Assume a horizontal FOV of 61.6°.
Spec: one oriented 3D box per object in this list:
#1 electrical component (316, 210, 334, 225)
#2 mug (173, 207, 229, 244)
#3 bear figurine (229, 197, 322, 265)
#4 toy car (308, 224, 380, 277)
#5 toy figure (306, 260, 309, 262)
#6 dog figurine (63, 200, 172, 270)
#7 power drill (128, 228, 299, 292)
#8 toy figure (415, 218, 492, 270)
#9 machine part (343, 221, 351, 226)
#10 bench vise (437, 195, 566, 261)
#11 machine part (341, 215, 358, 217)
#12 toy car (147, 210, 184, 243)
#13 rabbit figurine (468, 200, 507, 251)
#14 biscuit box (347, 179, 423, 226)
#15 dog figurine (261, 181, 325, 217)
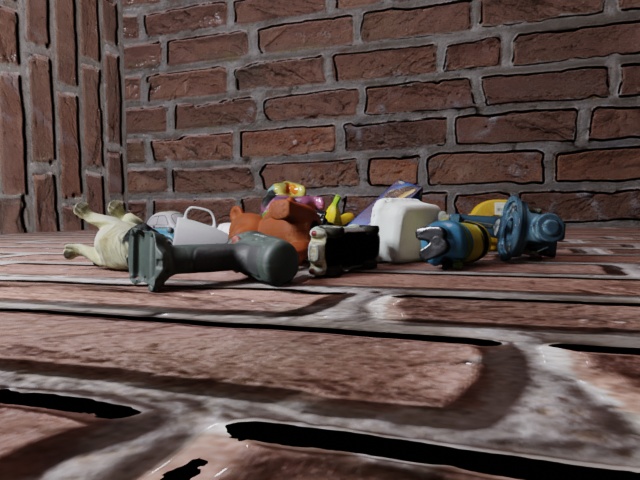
[{"bbox_3d":[-0.002,-0.003,1.098,0.048,0.075,0.119,11,-28,25],"label":"electrical component"},{"bbox_3d":[-0.231,-0.007,1.055,0.107,0.109,0.081,12,-5,-17],"label":"mug"},{"bbox_3d":[-0.099,-0.012,0.940,0.196,0.120,0.132,-1,5,28],"label":"bear figurine"},{"bbox_3d":[0.039,0.013,0.830,0.056,0.073,0.201,5,5,32],"label":"toy car"},{"bbox_3d":[0.019,0.011,0.976,0.155,0.064,0.057,0,-6,37],"label":"toy figure"},{"bbox_3d":[-0.309,0.012,0.920,0.191,0.121,0.172,16,12,22],"label":"dog figurine"},{"bbox_3d":[-0.150,0.024,0.737,0.207,0.086,0.232,6,2,-35],"label":"power drill"},{"bbox_3d":[0.221,0.007,0.881,0.089,0.082,0.180,14,5,30],"label":"toy figure"},{"bbox_3d":[0.098,-0.009,1.210,0.079,0.079,0.243,0,4,17],"label":"machine part"},{"bbox_3d":[0.337,-0.023,1.010,0.241,0.128,0.223,8,7,2],"label":"bench vise"},{"bbox_3d":[0.054,-0.024,1.430,0.202,0.087,0.201,3,4,30],"label":"machine part"},{"bbox_3d":[-0.370,-0.021,1.319,0.162,0.102,0.109,3,3,26],"label":"toy car"},{"bbox_3d":[0.387,-0.017,1.259,0.162,0.122,0.173,-10,-12,7],"label":"rabbit figurine"},{"bbox_3d":[0.124,-0.040,1.047,0.063,0.059,0.203,24,49,31],"label":"biscuit box"},{"bbox_3d":[-0.101,-0.038,1.131,0.192,0.108,0.219,32,38,34],"label":"dog figurine"}]
